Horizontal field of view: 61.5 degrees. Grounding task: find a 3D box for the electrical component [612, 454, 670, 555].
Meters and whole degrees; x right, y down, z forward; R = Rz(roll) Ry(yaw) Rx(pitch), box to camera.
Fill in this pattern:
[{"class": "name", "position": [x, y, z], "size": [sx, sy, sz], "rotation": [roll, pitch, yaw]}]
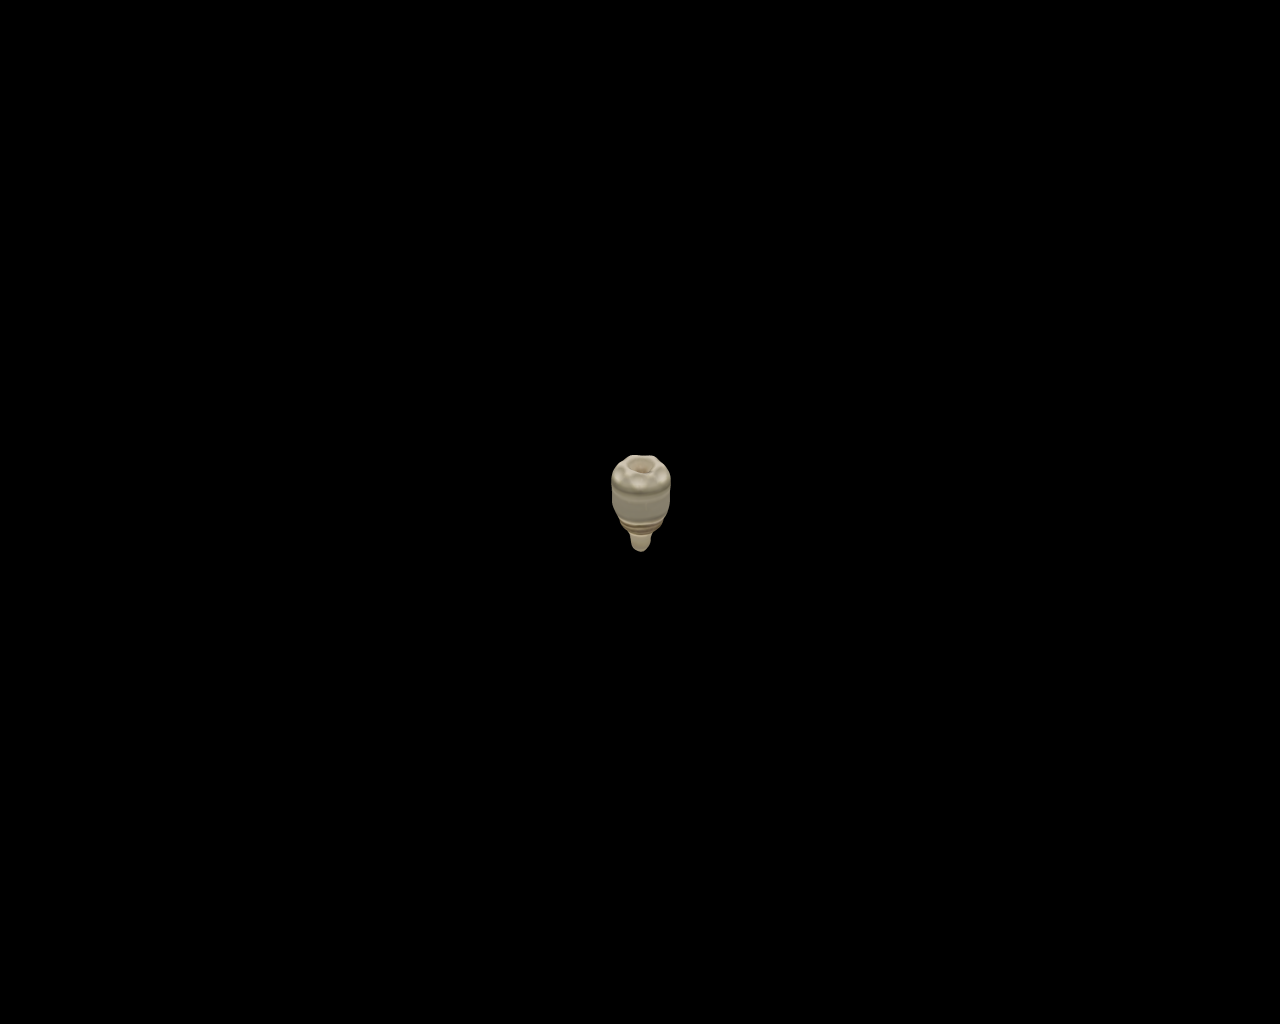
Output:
[{"class": "electrical component", "position": [0.001, -0.003, 0.650], "size": [0.035, 0.061, 0.035], "rotation": [0, 30, 0]}]
